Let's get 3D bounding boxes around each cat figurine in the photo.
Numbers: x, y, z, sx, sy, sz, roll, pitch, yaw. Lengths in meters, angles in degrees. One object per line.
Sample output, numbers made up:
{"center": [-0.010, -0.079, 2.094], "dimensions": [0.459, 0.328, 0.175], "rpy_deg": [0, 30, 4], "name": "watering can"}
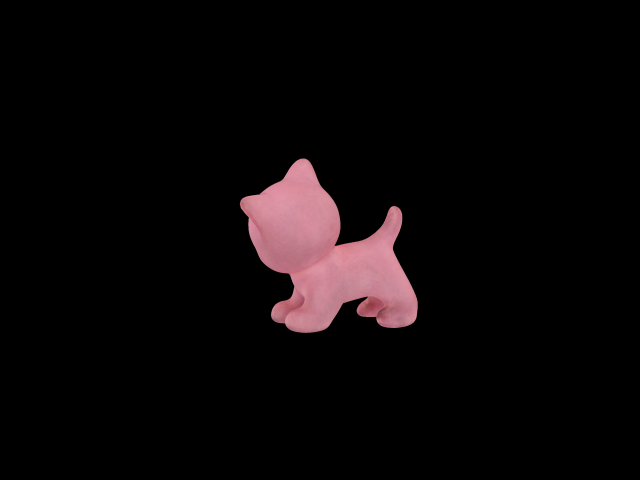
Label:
{"center": [0.004, 0.001, 0.400], "dimensions": [0.128, 0.118, 0.067], "rpy_deg": [-1, 2, -19], "name": "cat figurine"}
